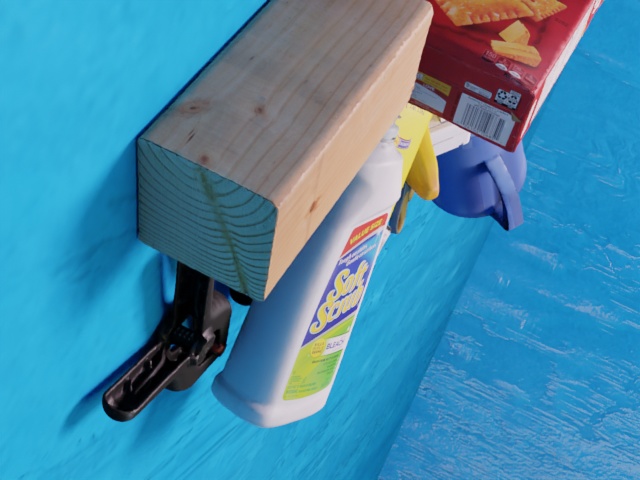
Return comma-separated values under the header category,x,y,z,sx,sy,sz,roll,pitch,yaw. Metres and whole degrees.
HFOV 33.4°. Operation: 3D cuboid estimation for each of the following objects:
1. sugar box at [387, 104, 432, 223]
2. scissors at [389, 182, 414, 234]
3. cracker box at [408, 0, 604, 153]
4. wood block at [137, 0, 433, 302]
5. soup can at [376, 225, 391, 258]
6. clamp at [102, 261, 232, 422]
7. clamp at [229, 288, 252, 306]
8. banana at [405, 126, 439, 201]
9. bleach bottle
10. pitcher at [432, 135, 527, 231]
category,x,y,z,sx,sy,sz,roll,pitch,yaw
sugar box,0.025,-0.046,0.897,0.093,0.048,0.176,17,94,-47
scissors,0.111,-0.095,1.318,0.096,0.016,0.202,-60,163,-46
cracker box,0.129,-0.190,0.855,0.213,0.164,0.072,-55,166,-34
wood block,-0.018,-0.075,0.659,0.205,0.090,0.091,-55,165,-37
soup can,0.019,0.021,1.049,0.102,0.068,0.068,-64,167,-4
clamp,-0.091,0.060,0.744,0.120,0.039,0.171,-57,174,6
clamp,-0.050,-0.012,0.775,0.165,0.036,0.209,-67,171,12
banana,0.083,-0.131,0.953,0.070,0.037,0.198,170,-78,-69
bleach bottle,0.001,0.017,0.817,0.102,0.068,0.251,-6,121,-54
pitcher,0.178,-0.115,1.245,0.242,0.149,0.145,56,50,-69
